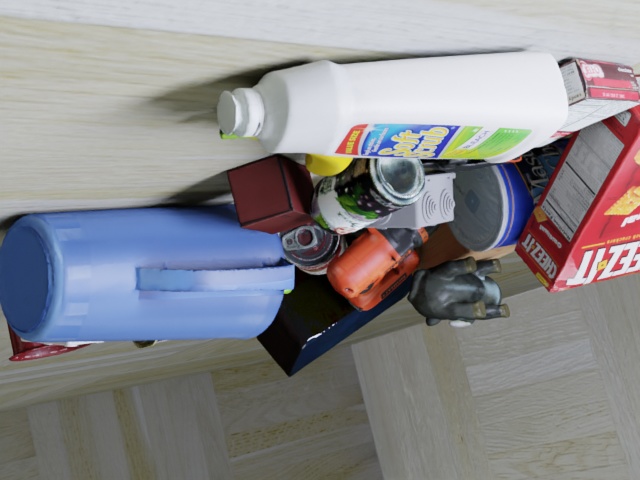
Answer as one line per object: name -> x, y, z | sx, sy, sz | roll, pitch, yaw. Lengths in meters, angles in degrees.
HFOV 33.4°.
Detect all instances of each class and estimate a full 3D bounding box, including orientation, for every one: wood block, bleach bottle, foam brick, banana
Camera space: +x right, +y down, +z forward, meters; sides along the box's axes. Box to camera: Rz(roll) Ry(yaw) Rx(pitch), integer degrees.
wood block -> 0.177, -0.020, 1.251 | 0.090, 0.091, 0.206 | -10, 171, -19
bleach bottle -> 0.046, -0.088, 0.736 | 0.250, 0.068, 0.103 | -6, 167, -29
foam brick -> -0.039, -0.039, 0.939 | 0.053, 0.051, 0.078 | -17, 171, 16
banana -> -0.007, -0.077, 0.816 | 0.070, 0.037, 0.197 | 3, 175, 19

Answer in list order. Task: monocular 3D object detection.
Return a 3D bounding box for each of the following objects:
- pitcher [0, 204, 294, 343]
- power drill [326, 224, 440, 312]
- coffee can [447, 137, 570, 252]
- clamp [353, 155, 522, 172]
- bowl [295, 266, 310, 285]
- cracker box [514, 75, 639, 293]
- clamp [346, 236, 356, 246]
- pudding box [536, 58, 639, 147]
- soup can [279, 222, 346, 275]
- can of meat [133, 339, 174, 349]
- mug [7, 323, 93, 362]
pitcher -> -0.151, 0.031, 0.955 | 0.242, 0.145, 0.149 | -1, 139, -44
power drill -> 0.083, 0.006, 1.200 | 0.184, 0.057, 0.187 | -38, 168, -9
coffee can -> 0.211, -0.048, 1.092 | 0.140, 0.103, 0.103 | -9, 170, -27
clamp -> 0.103, -0.080, 0.949 | 0.171, 0.039, 0.120 | 4, 168, -41
bowl -> -0.044, 0.073, 1.465 | 0.162, 0.055, 0.162 | -1, 158, -1
cracker box -> 0.299, -0.054, 1.000 | 0.163, 0.072, 0.214 | -9, 139, -27
clamp -> 0.058, 0.025, 1.518 | 0.209, 0.036, 0.165 | -2, 166, -39
pudding box -> 0.194, -0.112, 0.886 | 0.089, 0.039, 0.114 | -3, 164, -46
soup can -> -0.008, 0.001, 1.182 | 0.068, 0.068, 0.102 | -15, 172, 4
can of meat -> -0.174, 0.066, 1.217 | 0.083, 0.102, 0.058 | -9, 172, -42
mug -> -0.304, 0.087, 1.206 | 0.093, 0.081, 0.117 | -17, 170, 19
